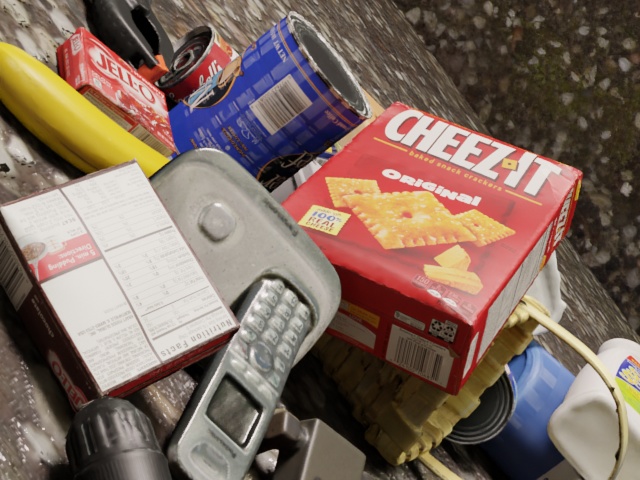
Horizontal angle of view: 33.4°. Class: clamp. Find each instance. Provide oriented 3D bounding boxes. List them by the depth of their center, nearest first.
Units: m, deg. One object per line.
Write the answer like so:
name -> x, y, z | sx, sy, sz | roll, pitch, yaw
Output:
clamp -> -0.159, -0.193, 0.898 | 0.120, 0.039, 0.171 | 8, 51, -56

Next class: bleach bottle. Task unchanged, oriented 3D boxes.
bleach bottle -> 0.272, 0.142, 0.976 | 0.102, 0.068, 0.250 | 48, 23, 2

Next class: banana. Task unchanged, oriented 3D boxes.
banana -> -0.147, -0.071, 0.692 | 0.197, 0.037, 0.069 | 41, 23, -37

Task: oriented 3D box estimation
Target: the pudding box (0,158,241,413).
pudding box -> -0.108, 0.022, 0.547 | 0.089, 0.039, 0.113 | -24, 78, -39

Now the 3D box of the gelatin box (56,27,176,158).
gelatin box -> -0.146, -0.101, 0.767 | 0.089, 0.030, 0.073 | 40, 22, -40

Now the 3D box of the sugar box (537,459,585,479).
sugar box -> 0.192, 0.249, 0.843 | 0.048, 0.093, 0.176 | 50, 10, -8

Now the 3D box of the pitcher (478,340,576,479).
pitcher -> 0.239, 0.208, 1.063 | 0.242, 0.149, 0.145 | 44, 34, -19

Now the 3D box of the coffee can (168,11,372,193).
coffee can -> -0.045, -0.095, 0.836 | 0.102, 0.140, 0.103 | 47, 18, -21

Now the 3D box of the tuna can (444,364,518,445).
tuna can -> 0.133, 0.138, 0.955 | 0.086, 0.086, 0.033 | 57, 15, 10

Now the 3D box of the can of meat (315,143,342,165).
can of meat -> -0.034, -0.104, 1.032 | 0.102, 0.057, 0.083 | 58, 19, 15

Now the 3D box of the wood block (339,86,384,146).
wood block -> 0.043, -0.066, 1.109 | 0.090, 0.090, 0.206 | 38, 23, -40

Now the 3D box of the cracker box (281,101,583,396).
cracker box -> 0.073, -0.007, 0.766 | 0.164, 0.072, 0.213 | 24, 42, 20

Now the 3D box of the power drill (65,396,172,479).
power drill -> -0.035, 0.167, 0.500 | 0.187, 0.057, 0.184 | 25, 37, -53

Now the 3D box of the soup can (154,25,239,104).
soup can -> -0.084, -0.125, 0.917 | 0.102, 0.069, 0.068 | 43, 20, -33
